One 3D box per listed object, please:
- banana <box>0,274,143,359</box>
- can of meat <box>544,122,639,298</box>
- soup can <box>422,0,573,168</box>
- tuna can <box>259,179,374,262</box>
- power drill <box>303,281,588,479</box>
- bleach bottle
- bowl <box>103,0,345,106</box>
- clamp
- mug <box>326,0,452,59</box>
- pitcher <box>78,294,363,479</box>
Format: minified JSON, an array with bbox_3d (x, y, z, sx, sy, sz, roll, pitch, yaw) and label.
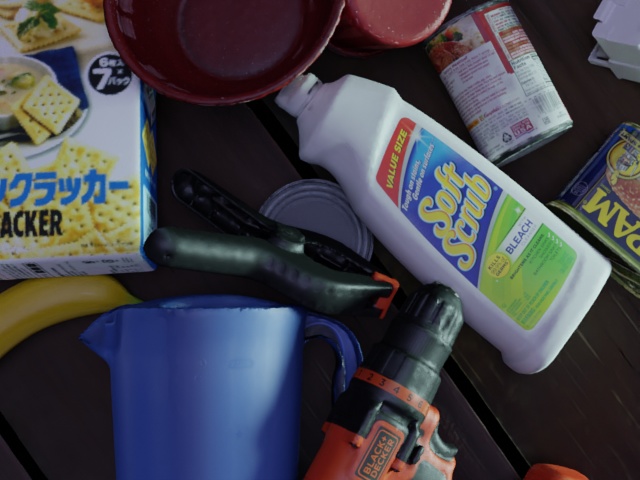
[{"bbox_3d":[-0.217,0.072,0.757,0.198,0.037,0.069,-29,83,-2],"label":"banana"},{"bbox_3d":[0.222,-0.021,0.748,0.102,0.057,0.084,41,84,4],"label":"can of meat"},{"bbox_3d":[0.125,-0.109,0.751,0.068,0.068,0.102,-27,85,-1],"label":"soup can"},{"bbox_3d":[-0.005,0.001,0.760,0.086,0.034,0.086,0,85,1],"label":"tuna can"},{"bbox_3d":[0.090,0.144,0.701,0.187,0.057,0.184,34,79,-19],"label":"power drill"},{"bbox_3d":[0.071,-0.022,0.726,0.251,0.068,0.102,37,80,-5],"label":"bleach bottle"},{"bbox_3d":[-0.059,-0.158,0.711,0.162,0.055,0.162,-2,78,8],"label":"bowl"},{"bbox_3d":[-0.033,0.004,0.707,0.171,0.120,0.039,21,119,-17],"label":"clamp"},{"bbox_3d":[0.052,-0.177,0.739,0.117,0.082,0.093,-21,104,-13],"label":"mug"},{"bbox_3d":[-0.063,0.157,0.707,0.149,0.144,0.243,-1,88,31],"label":"pitcher"}]
